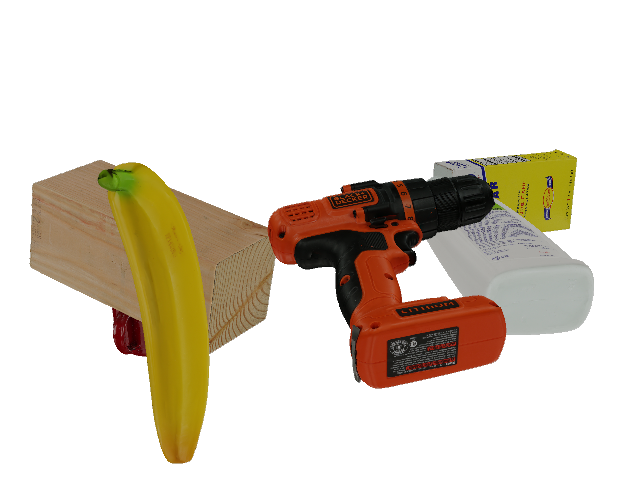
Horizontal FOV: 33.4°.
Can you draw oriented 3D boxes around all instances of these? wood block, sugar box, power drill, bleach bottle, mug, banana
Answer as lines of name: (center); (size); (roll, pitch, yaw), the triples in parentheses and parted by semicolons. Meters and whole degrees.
wood block: (-0.151, 0.010, 0.947); (0.206, 0.090, 0.090); (22, 28, 26)
sugar box: (0.216, -0.051, 1.257); (0.176, 0.093, 0.048); (-9, 21, -26)
power drill: (0.067, 0.020, 0.789); (0.184, 0.057, 0.188); (-13, 36, -9)
bleach bottle: (0.156, -0.002, 0.999); (0.102, 0.068, 0.251); (-3, 26, -12)
mug: (-0.186, 0.076, 1.136); (0.093, 0.081, 0.117); (9, 32, 15)
banana: (-0.091, 0.032, 0.597); (0.037, 0.198, 0.069); (4, 34, 21)
